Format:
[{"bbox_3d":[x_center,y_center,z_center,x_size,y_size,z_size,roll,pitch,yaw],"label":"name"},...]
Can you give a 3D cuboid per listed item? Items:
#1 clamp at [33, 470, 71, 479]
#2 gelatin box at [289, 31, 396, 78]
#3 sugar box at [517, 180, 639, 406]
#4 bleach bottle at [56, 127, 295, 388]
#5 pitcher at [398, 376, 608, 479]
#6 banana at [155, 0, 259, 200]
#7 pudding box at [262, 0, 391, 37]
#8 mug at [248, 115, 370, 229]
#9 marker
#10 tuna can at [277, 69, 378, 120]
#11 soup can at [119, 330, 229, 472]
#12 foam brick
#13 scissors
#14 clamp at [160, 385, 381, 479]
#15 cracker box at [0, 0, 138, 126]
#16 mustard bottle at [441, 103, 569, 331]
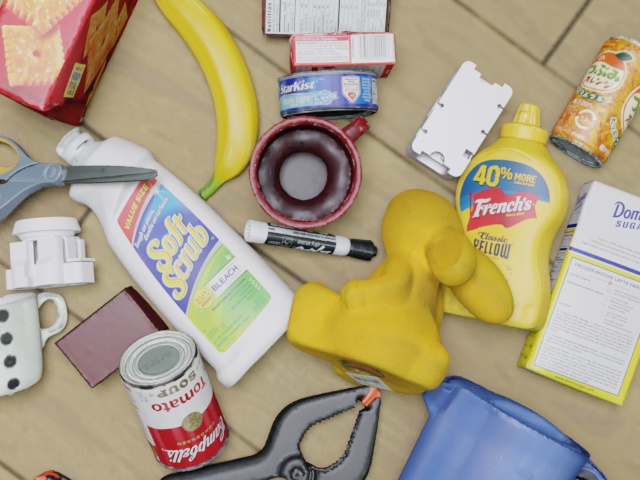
[{"bbox_3d":[-0.195,0.278,0.925,0.120,0.039,0.171,-17,90,-3],"label":"clamp"},{"bbox_3d":[0.018,-0.158,0.916,0.089,0.073,0.030,-2,89,-1],"label":"gelatin box"},{"bbox_3d":[0.247,0.046,0.936,0.093,0.048,0.176,21,86,0],"label":"sugar box"},{"bbox_3d":[-0.133,0.005,0.918,0.251,0.068,0.102,44,86,1],"label":"bleach bottle"},{"bbox_3d":[0.121,0.249,0.892,0.144,0.149,0.243,26,94,-45],"label":"pitcher"},{"bbox_3d":[-0.094,-0.138,0.931,0.069,0.037,0.198,-13,90,-4],"label":"banana"},{"bbox_3d":[0.006,-0.221,0.917,0.113,0.039,0.090,3,121,0],"label":"pudding box"},{"bbox_3d":[-0.004,-0.063,0.911,0.117,0.081,0.093,-44,91,-1],"label":"mug"},{"bbox_3d":[-0.006,0.001,0.924,0.121,0.020,0.020,9,89,-21],"label":"marker"},{"bbox_3d":[0.007,-0.123,0.910,0.086,0.086,0.034,-3,91,-2],"label":"tuna can"},{"bbox_3d":[-0.121,0.134,0.892,0.068,0.068,0.102,-16,126,-2],"label":"soup can"},{"bbox_3d":[-0.179,0.082,0.920,0.078,0.053,0.051,-38,91,-2],"label":"foam brick"},{"bbox_3d":[-0.234,-0.038,0.890,0.202,0.016,0.096,17,77,26],"label":"scissors"},{"bbox_3d":[-0.030,0.200,0.931,0.164,0.036,0.210,37,86,1],"label":"clamp"},{"bbox_3d":[-0.191,-0.203,0.866,0.072,0.164,0.214,26,89,-4],"label":"cracker box"},{"bbox_3d":[0.163,-0.023,0.921,0.096,0.058,0.191,11,88,30],"label":"mustard bottle"}]
